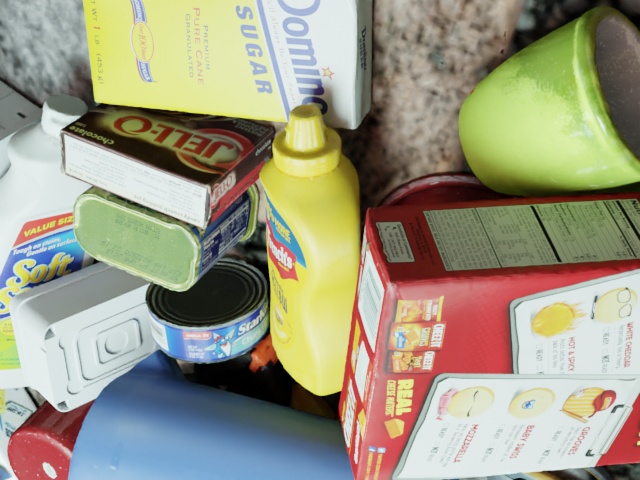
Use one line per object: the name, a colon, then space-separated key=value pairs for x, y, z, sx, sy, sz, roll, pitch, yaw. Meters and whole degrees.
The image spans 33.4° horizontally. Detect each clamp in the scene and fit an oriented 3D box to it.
clamp: x=-0.062 y=0.126 z=0.811 sx=0.120 sy=0.039 sz=0.172 roll=40 pitch=143 yaw=-8

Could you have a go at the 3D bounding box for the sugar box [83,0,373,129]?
sugar box: x=-0.057 y=-0.125 z=0.660 sx=0.176 sy=0.048 sz=0.093 roll=8 pitch=120 yaw=17

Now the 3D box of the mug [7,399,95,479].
mug: x=-0.210 y=0.175 z=0.897 sx=0.093 sy=0.081 sz=0.117 roll=39 pitch=127 yaw=2

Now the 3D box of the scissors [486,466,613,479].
scissors: x=0.107 y=0.159 z=0.768 sx=0.202 sy=0.016 sz=0.096 roll=16 pitch=124 yaw=19

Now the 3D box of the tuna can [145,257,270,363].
tuna can: x=-0.078 y=0.049 z=0.751 sx=0.086 sy=0.086 sz=0.034 roll=11 pitch=125 yaw=21

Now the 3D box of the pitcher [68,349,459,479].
pitcher: x=-0.037 y=0.182 z=0.718 sx=0.243 sy=0.144 sz=0.149 roll=8 pitch=128 yaw=21

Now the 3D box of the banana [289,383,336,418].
banana: x=0.050 y=0.183 z=0.799 sx=0.198 sy=0.037 sz=0.070 roll=32 pitch=111 yaw=8

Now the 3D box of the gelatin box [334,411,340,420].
gelatin box: x=0.058 y=0.131 z=0.748 sx=0.089 sy=0.030 sz=0.073 roll=34 pitch=117 yaw=10

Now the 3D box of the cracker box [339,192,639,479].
cracker box: x=0.124 y=0.055 z=0.594 sx=0.213 sy=0.072 sz=0.164 roll=-4 pitch=132 yaw=-10

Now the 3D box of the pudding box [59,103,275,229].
pudding box: x=-0.099 y=-0.059 z=0.702 sx=0.114 sy=0.089 sz=0.039 roll=19 pitch=125 yaw=17

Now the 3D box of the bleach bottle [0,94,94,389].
bleach bottle: x=-0.218 y=0.003 z=0.795 sx=0.068 sy=0.102 sz=0.251 roll=60 pitch=140 yaw=41

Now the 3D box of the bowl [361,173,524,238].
bowl: x=0.089 y=0.041 z=0.686 sx=0.162 sy=0.055 sz=0.162 roll=12 pitch=121 yaw=20

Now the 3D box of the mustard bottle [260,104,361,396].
mustard bottle: x=-0.005 y=0.001 z=0.675 sx=0.058 sy=0.096 sz=0.192 roll=-13 pitch=129 yaw=-13

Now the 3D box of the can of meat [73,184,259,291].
can of meat: x=-0.106 y=-0.017 z=0.733 sx=0.102 sy=0.083 sz=0.057 roll=20 pitch=124 yaw=16
